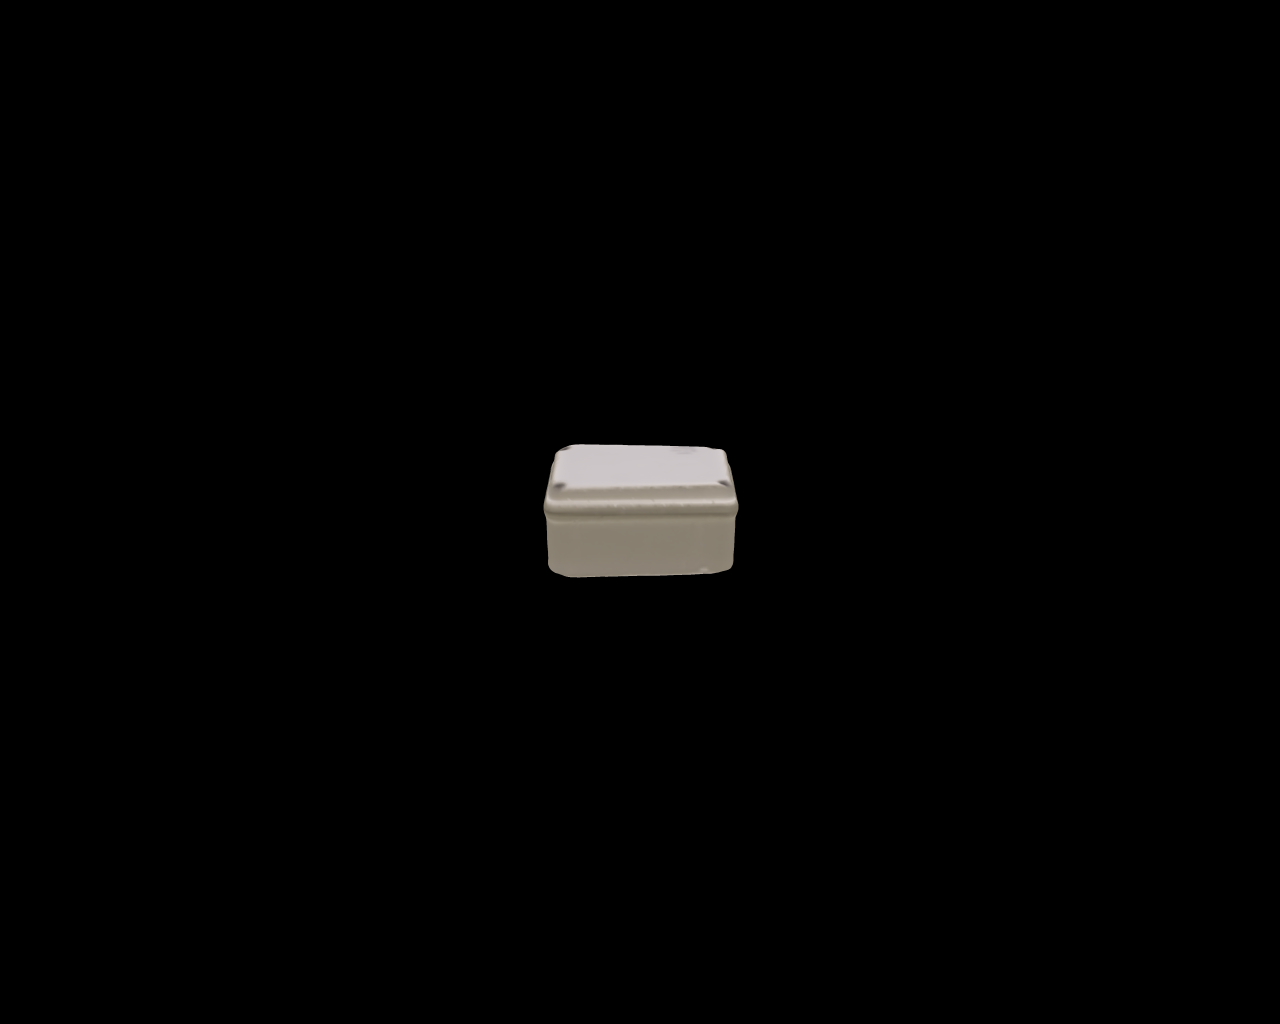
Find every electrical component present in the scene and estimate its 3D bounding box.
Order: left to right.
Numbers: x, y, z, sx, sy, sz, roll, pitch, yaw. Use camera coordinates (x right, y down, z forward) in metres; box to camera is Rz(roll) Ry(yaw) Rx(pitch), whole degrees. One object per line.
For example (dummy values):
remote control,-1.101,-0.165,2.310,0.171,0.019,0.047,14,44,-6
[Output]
electrical component,0.001,-0.003,0.650,0.113,0.057,0.078,0,24,0
